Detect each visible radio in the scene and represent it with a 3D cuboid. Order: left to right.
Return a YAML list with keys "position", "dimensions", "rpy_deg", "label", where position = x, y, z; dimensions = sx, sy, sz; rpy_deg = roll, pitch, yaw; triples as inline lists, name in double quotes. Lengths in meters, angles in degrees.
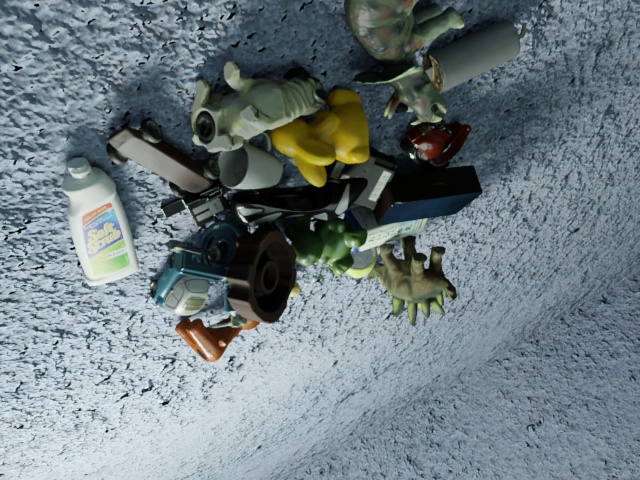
- position: [0.234, -0.099, 1.212]
  dimensions: [0.230, 0.073, 0.131]
  rpy_deg: [-8, 162, -18]
  label: "radio"

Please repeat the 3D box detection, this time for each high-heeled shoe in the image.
- position: [-0.042, -0.088, 1.002]
  dimensions: [0.249, 0.086, 0.145]
  rpy_deg: [-28, 144, 9]
  label: "high-heeled shoe"

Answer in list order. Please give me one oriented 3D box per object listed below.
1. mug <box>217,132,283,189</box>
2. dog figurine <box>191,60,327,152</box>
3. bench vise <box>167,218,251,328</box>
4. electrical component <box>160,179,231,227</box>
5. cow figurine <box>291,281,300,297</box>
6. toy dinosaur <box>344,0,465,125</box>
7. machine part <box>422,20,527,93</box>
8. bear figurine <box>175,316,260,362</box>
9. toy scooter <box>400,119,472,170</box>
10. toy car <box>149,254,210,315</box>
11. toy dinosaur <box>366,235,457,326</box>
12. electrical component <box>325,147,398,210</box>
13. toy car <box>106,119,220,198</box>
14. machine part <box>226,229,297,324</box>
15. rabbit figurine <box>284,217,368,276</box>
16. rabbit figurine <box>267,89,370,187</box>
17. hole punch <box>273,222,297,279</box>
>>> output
- position: [-0.117, -0.141, 0.962]
  dimensions: [0.107, 0.081, 0.109]
  rpy_deg: [4, 100, -54]
  label: "mug"
- position: [-0.097, -0.207, 0.876]
  dimensions: [0.172, 0.121, 0.190]
  rpy_deg: [-14, -179, 39]
  label: "dog figurine"
- position: [-0.196, 0.054, 1.018]
  dimensions: [0.129, 0.223, 0.240]
  rpy_deg: [1, 169, 31]
  label: "bench vise"
- position: [-0.230, -0.065, 0.987]
  dimensions: [0.119, 0.048, 0.074]
  rpy_deg: [-25, 145, -13]
  label: "electrical component"
- position: [-0.120, 0.104, 1.279]
  dimensions: [0.167, 0.068, 0.098]
  rpy_deg: [-11, 135, -30]
  label: "cow figurine"
- position: [0.106, -0.353, 0.827]
  dimensions: [0.192, 0.131, 0.404]
  rpy_deg: [-35, 140, 5]
  label: "toy dinosaur"
- position: [0.282, -0.342, 1.005]
  dimensions: [0.243, 0.079, 0.079]
  rpy_deg: [-27, 146, -9]
  label: "machine part"
- position: [-0.224, 0.191, 1.283]
  dimensions: [0.196, 0.120, 0.131]
  rpy_deg: [-45, 108, -26]
  label: "bear figurine"
- position: [0.258, -0.213, 1.156]
  dimensions: [0.135, 0.075, 0.183]
  rpy_deg: [-43, 148, 18]
  label: "toy scooter"
- position: [-0.276, 0.102, 1.116]
  dimensions: [0.109, 0.103, 0.161]
  rpy_deg: [8, 132, -45]
  label: "toy car"
- position: [0.209, 0.095, 1.317]
  dimensions: [0.105, 0.472, 0.198]
  rpy_deg: [-12, 102, -15]
  label: "toy dinosaur"
- position: [0.073, -0.137, 1.089]
  dimensions: [0.134, 0.058, 0.114]
  rpy_deg: [20, 118, -17]
  label: "electrical component"
- position: [-0.252, -0.133, 0.876]
  dimensions: [0.089, 0.053, 0.202]
  rpy_deg: [-23, 150, 23]
  label: "toy car"
- position: [-0.107, 0.067, 1.006]
  dimensions: [0.056, 0.179, 0.179]
  rpy_deg: [5, 158, 27]
  label: "machine part"
- position: [-0.002, -0.003, 1.150]
  dimensions: [0.170, 0.159, 0.121]
  rpy_deg: [-15, 146, -54]
  label: "rabbit figurine"
- position: [-0.006, -0.175, 0.952]
  dimensions: [0.173, 0.162, 0.121]
  rpy_deg: [2, 150, -15]
  label: "rabbit figurine"
- position: [-0.114, 0.046, 1.154]
  dimensions: [0.092, 0.142, 0.115]
  rpy_deg: [-11, 153, -22]
  label: "hole punch"
